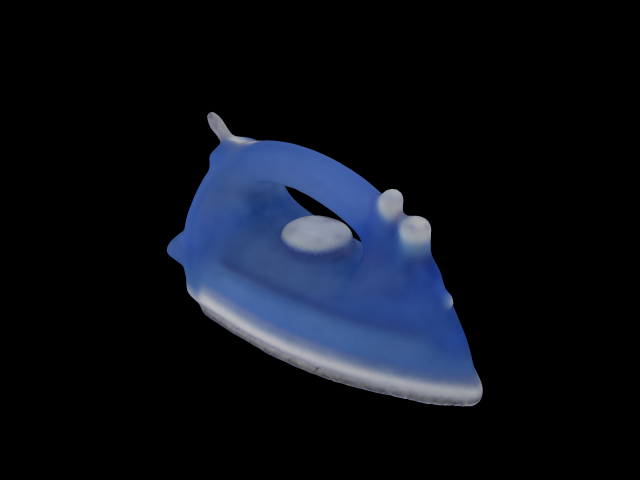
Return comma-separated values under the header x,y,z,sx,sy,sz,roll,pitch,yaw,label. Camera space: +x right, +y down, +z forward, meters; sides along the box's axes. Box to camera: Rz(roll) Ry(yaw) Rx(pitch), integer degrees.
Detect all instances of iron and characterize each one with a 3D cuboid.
x,y,z,sx,sy,sz,roll,pitch,yaw,label
0.004,0.001,0.400,0.257,0.141,0.119,22,37,34,iron
